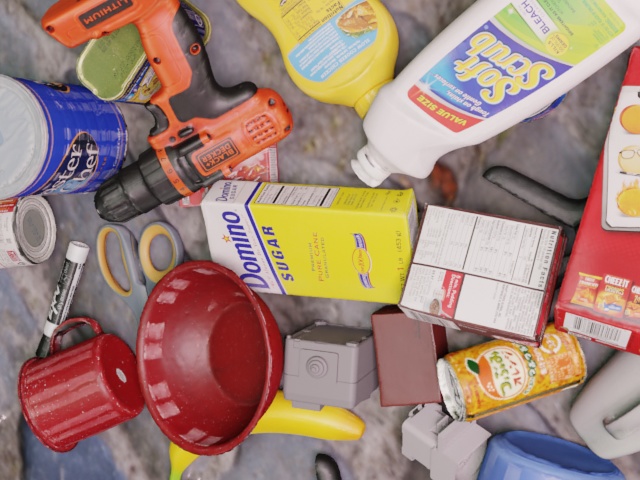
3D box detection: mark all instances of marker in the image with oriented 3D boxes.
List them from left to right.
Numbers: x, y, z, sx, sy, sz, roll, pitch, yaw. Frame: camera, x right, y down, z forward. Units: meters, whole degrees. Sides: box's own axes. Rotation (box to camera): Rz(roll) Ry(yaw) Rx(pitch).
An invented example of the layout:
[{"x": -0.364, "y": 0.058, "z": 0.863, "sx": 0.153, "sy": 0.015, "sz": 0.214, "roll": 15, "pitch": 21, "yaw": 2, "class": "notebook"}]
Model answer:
[{"x": -0.243, "y": 0.060, "z": 1.002, "sx": 0.020, "sy": 0.020, "sz": 0.121, "roll": 23, "pitch": 101, "yaw": 16, "class": "marker"}]

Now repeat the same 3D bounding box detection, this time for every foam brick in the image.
[{"x": 0.076, "y": 0.094, "z": 0.881, "sx": 0.053, "sy": 0.051, "sz": 0.078, "roll": -5, "pitch": 92, "yaw": 18, "class": "foam brick"}]

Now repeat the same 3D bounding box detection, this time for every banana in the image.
[{"x": -0.059, "y": 0.165, "z": 0.942, "sx": 0.198, "sy": 0.037, "sz": 0.069, "roll": -19, "pitch": 108, "yaw": 20, "class": "banana"}]

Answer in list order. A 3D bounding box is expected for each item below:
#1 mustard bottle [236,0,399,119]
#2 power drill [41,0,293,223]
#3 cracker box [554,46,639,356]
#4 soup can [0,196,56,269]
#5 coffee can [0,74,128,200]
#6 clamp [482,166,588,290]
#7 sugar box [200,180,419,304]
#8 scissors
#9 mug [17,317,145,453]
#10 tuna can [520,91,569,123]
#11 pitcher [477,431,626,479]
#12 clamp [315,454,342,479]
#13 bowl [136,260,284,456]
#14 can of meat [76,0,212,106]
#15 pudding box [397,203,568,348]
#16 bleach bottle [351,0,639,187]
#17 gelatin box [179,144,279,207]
[{"x": 0.009, "y": -0.171, "z": 0.878, "sx": 0.096, "sy": 0.058, "sz": 0.191, "roll": -36, "pitch": 82, "yaw": 13, "class": "mustard bottle"}, {"x": -0.140, "y": -0.118, "z": 0.858, "sx": 0.184, "sy": 0.057, "sz": 0.187, "roll": -29, "pitch": 119, "yaw": 7, "class": "power drill"}, {"x": 0.273, "y": -0.016, "z": 0.755, "sx": 0.164, "sy": 0.072, "sz": 0.213, "roll": 16, "pitch": 72, "yaw": 16, "class": "cracker box"}, {"x": -0.307, "y": -0.007, "z": 0.993, "sx": 0.102, "sy": 0.068, "sz": 0.068, "roll": -5, "pitch": 93, "yaw": 19, "class": "soup can"}, {"x": -0.245, "y": -0.088, "z": 0.927, "sx": 0.103, "sy": 0.140, "sz": 0.103, "roll": 2, "pitch": 95, "yaw": 18, "class": "coffee can"}, {"x": 0.205, "y": -0.010, "z": 0.836, "sx": 0.172, "sy": 0.039, "sz": 0.120, "roll": -11, "pitch": 94, "yaw": 18, "class": "clamp"}, {"x": -0.006, "y": 0.001, "z": 0.886, "sx": 0.176, "sy": 0.048, "sz": 0.093, "roll": 2, "pitch": 125, "yaw": 17, "class": "sugar box"}, {"x": -0.141, "y": 0.071, "z": 0.969, "sx": 0.096, "sy": 0.016, "sz": 0.202, "roll": -28, "pitch": 85, "yaw": 23, "class": "scissors"}, {"x": -0.214, "y": 0.124, "z": 0.967, "sx": 0.081, "sy": 0.093, "sz": 0.117, "roll": -24, "pitch": 61, "yaw": 14, "class": "mug"}, {"x": 0.156, "y": -0.136, "z": 0.844, "sx": 0.086, "sy": 0.033, "sz": 0.086, "roll": 2, "pitch": 95, "yaw": 19, "class": "tuna can"}, {"x": 0.166, "y": 0.282, "z": 0.835, "sx": 0.145, "sy": 0.149, "sz": 0.243, "roll": 17, "pitch": 97, "yaw": 32, "class": "pitcher"}, {"x": 0.022, "y": 0.298, "z": 0.922, "sx": 0.210, "sy": 0.036, "sz": 0.165, "roll": 37, "pitch": 104, "yaw": 10, "class": "clamp"}, {"x": -0.083, "y": 0.097, "z": 0.898, "sx": 0.162, "sy": 0.055, "sz": 0.162, "roll": -1, "pitch": 88, "yaw": 41, "class": "bowl"}, {"x": -0.152, "y": -0.164, "z": 0.919, "sx": 0.057, "sy": 0.083, "sz": 0.102, "roll": 40, "pitch": 105, "yaw": 12, "class": "can of meat"}, {"x": 0.125, "y": 0.026, "z": 0.821, "sx": 0.114, "sy": 0.039, "sz": 0.090, "roll": 12, "pitch": 78, "yaw": 22, "class": "pudding box"}, {"x": 0.128, "y": -0.121, "z": 0.802, "sx": 0.251, "sy": 0.068, "sz": 0.102, "roll": -40, "pitch": 95, "yaw": 24, "class": "bleach bottle"}, {"x": -0.082, "y": -0.067, "z": 0.932, "sx": 0.089, "sy": 0.030, "sz": 0.073, "roll": -2, "pitch": 94, "yaw": 18, "class": "gelatin box"}]
